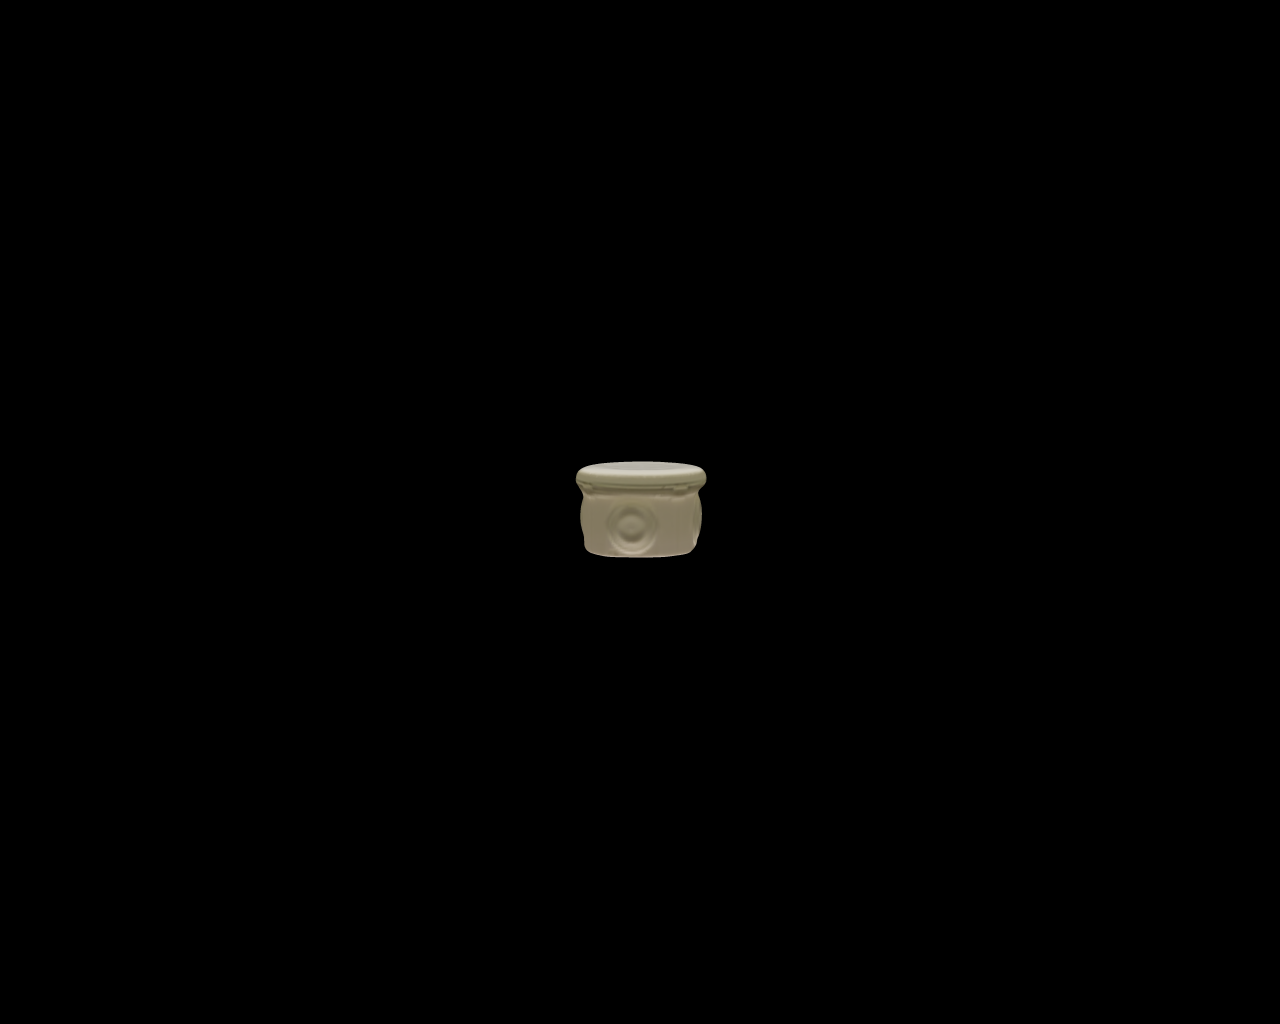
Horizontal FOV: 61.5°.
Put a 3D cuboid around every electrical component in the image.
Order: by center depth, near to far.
[{"bbox_3d":[0.001,-0.003,0.650,0.080,0.051,0.080,0,8,0],"label":"electrical component"}]
